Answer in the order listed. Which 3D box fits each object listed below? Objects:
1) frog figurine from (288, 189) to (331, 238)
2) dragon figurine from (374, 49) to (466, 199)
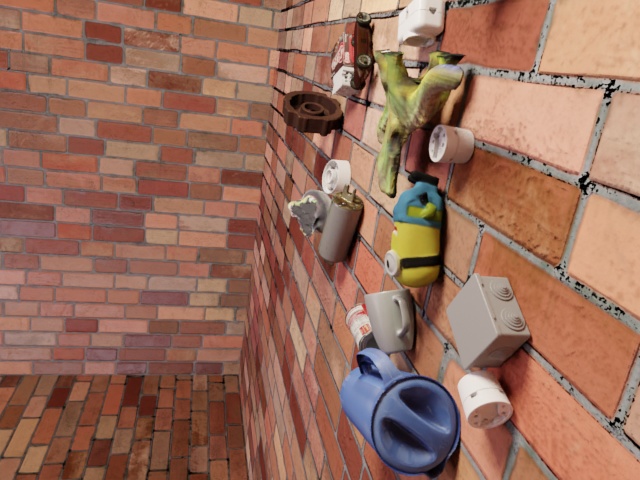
[{"bbox_3d":[0.004,-0.070,1.395,0.139,0.121,0.159,36,16,27],"label":"frog figurine"},{"bbox_3d":[0.141,-0.181,0.824,0.122,0.238,0.418,6,24,-1],"label":"dragon figurine"}]
